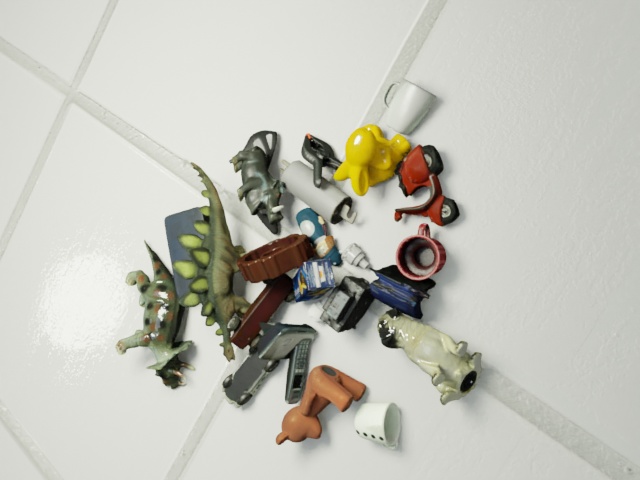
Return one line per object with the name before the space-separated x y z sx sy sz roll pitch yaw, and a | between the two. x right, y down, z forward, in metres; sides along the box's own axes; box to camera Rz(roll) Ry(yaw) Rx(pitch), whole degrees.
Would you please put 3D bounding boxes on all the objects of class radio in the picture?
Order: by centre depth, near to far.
radio | -0.321 0.034 1.402 0.131 0.073 0.229 -19 78 23

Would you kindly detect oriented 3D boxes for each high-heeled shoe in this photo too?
high-heeled shoe | -0.122 -0.147 1.337 0.145 0.086 0.248 -29 89 -9

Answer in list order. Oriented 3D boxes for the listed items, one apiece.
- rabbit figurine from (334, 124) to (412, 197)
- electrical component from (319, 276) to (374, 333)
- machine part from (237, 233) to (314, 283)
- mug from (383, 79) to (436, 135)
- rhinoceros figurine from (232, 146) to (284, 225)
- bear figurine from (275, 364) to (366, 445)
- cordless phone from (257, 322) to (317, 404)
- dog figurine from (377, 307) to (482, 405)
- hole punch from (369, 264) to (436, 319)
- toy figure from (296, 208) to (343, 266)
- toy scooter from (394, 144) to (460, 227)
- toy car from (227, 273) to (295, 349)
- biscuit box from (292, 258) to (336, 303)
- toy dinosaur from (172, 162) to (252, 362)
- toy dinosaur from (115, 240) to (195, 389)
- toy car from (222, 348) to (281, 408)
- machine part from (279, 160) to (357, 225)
rabbit figurine | 0.096 -0.184 1.158 0.122 0.173 0.162 39 98 20
electrical component | 0.061 0.138 1.162 0.058 0.134 0.115 32 100 24
machine part | -0.102 0.042 1.226 0.179 0.179 0.056 -15 103 25
mug | 0.182 -0.292 1.178 0.110 0.081 0.107 34 108 21
rhinoceros figurine | -0.141 -0.125 1.258 0.112 0.073 0.190 -17 79 -11
bear figurine | -0.005 0.379 1.180 0.132 0.120 0.195 28 99 23
cordless phone | -0.081 0.277 1.210 0.089 0.146 0.184 1 81 34
dog figurine | 0.217 0.226 1.090 0.121 0.172 0.191 -41 39 -15
hole punch | 0.168 0.113 1.127 0.142 0.115 0.092 28 105 27
toy figure | -0.003 -0.003 1.255 0.154 0.058 0.064 58 148 18
toy scooter | 0.209 -0.106 1.149 0.135 0.075 0.184 -20 81 25
toy car | -0.138 0.163 1.262 0.202 0.089 0.053 -53 29 -8
biscuit box | -0.017 0.092 1.175 0.059 0.202 0.063 -8 77 -12
toy dinosaur | -0.243 0.053 1.280 0.105 0.198 0.471 -12 80 44
toy dinosaur | -0.416 0.188 1.414 0.192 0.131 0.404 -3 79 14
toy car | -0.165 0.319 1.302 0.074 0.056 0.201 42 105 17
machine part | -0.009 -0.112 1.257 0.243 0.079 0.079 38 102 24
